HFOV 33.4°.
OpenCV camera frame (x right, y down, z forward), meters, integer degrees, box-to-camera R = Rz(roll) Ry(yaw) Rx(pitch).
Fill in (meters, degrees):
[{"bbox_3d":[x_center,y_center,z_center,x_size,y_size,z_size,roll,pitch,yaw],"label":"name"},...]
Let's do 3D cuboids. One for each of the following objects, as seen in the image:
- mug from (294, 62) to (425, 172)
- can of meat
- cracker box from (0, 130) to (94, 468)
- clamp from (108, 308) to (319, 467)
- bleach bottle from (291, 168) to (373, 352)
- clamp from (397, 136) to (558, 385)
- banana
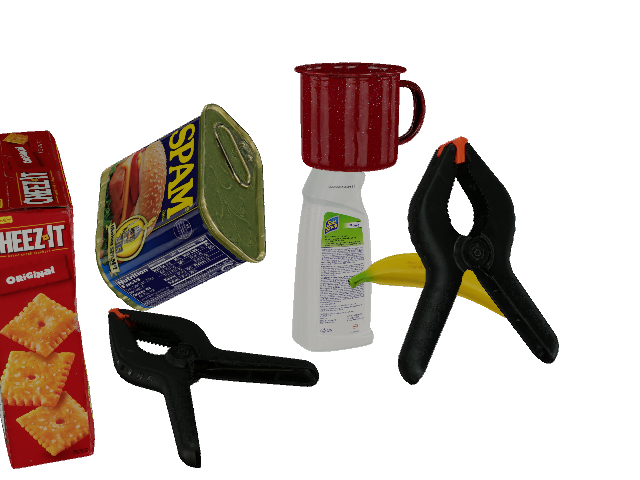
[{"bbox_3d":[0.035,-0.105,0.896,0.117,0.081,0.093,-7,16,-26],"label":"mug"},{"bbox_3d":[-0.083,-0.018,0.625,0.084,0.102,0.057,-26,-45,23],"label":"can of meat"},{"bbox_3d":[-0.225,0.041,0.833,0.072,0.214,0.164,-7,27,-17],"label":"cracker box"},{"bbox_3d":[-0.117,0.116,0.996,0.164,0.036,0.210,-23,42,-37],"label":"clamp"},{"bbox_3d":[0.022,0.005,1.285,0.102,0.251,0.068,-5,19,-30],"label":"bleach bottle"},{"bbox_3d":[0.094,0.017,0.741,0.120,0.171,0.039,-15,-3,-25],"label":"clamp"},{"bbox_3d":[0.132,0.046,1.111,0.198,0.037,0.069,9,48,23],"label":"banana"}]
